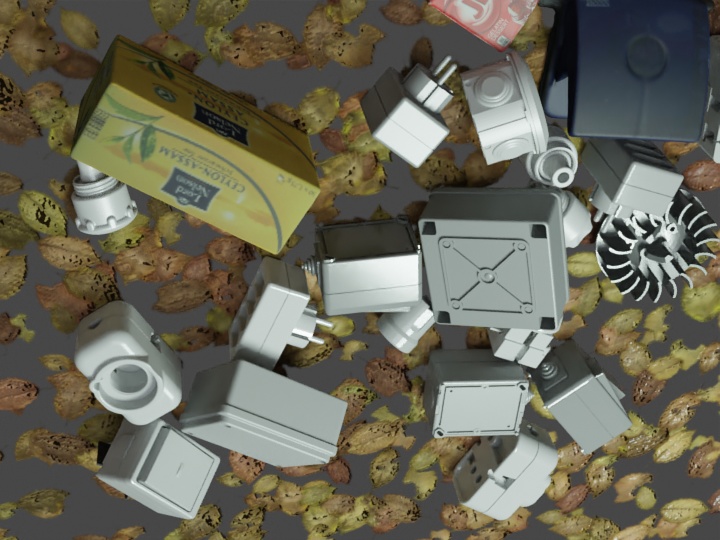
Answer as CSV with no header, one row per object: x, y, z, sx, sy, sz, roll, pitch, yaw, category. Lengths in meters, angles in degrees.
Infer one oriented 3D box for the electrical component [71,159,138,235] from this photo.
-0.202,-0.061,0.828,0.048,0.048,0.062,-13,116,-2,electrical component

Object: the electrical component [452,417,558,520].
0.142,0.190,1.034,0.059,0.053,0.095,27,113,-23,electrical component

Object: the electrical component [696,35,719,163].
0.301,-0.139,0.859,0.050,0.055,0.089,-4,122,-7,electrical component

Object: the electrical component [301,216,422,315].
0.000,0.000,0.889,0.096,0.061,0.061,-6,122,-6,electrical component

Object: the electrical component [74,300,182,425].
-0.194,0.081,0.907,0.054,0.059,0.095,-30,121,9,electrical component

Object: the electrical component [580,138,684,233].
0.210,-0.067,0.871,0.047,0.083,0.075,13,118,-17,electrical component

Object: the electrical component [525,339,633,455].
0.202,0.110,0.990,0.061,0.061,0.096,-36,120,12,electrical component

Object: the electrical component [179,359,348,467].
-0.084,0.125,0.922,0.109,0.056,0.109,25,158,-22,electrical component

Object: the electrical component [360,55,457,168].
0.045,-0.130,0.815,0.047,0.065,0.076,33,111,-25,electrical component

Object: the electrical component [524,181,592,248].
0.161,-0.049,0.897,0.043,0.043,0.062,-41,118,15,electrical component

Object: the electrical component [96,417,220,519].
-0.170,0.177,0.950,0.061,0.061,0.096,-2,146,44,electrical component

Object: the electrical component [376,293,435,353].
0.043,0.043,0.936,0.040,0.040,0.046,38,102,-27,electrical component

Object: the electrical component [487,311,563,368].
0.148,0.050,0.955,0.066,0.048,0.055,18,124,-19,electrical component

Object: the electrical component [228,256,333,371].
-0.061,0.043,0.913,0.076,0.047,0.083,19,116,-20,electrical component

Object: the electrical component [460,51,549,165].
0.111,-0.123,0.823,0.051,0.080,0.080,-17,122,8,electrical component

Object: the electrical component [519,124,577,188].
0.154,-0.088,0.861,0.043,0.062,0.043,-4,122,-7,electrical component

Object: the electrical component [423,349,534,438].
0.109,0.108,0.974,0.096,0.061,0.061,0,121,-10,electrical component

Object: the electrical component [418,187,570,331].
0.111,-0.010,0.881,0.109,0.056,0.108,2,125,21,electrical component
